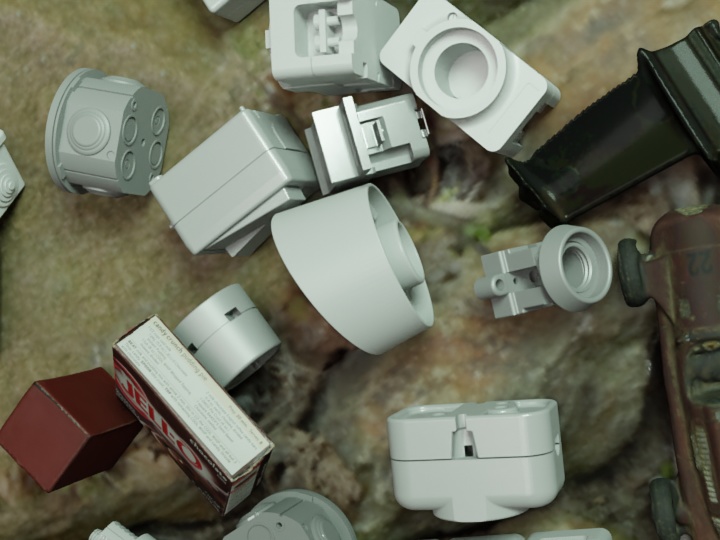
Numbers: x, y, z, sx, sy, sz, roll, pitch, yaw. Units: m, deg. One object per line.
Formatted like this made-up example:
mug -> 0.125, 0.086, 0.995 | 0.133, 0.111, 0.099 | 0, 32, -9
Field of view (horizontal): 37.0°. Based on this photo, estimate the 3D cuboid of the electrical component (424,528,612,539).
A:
electrical component -> 0.074, 0.204, 0.622 | 0.150, 0.062, 0.089 | -9, 89, 20

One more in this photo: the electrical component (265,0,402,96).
electrical component -> -0.016, -0.131, 0.623 | 0.056, 0.089, 0.050 | -1, 92, 20

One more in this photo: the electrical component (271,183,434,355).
electrical component -> 0.000, 0.000, 0.621 | 0.064, 0.099, 0.099 | -24, 85, 12

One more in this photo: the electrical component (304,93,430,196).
electrical component -> 0.005, -0.075, 0.628 | 0.064, 0.081, 0.042 | -16, 88, -9

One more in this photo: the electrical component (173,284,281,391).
electrical component -> -0.083, 0.044, 0.675 | 0.055, 0.055, 0.047 | -42, 82, 16

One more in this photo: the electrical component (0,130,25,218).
electrical component -> -0.287, -0.050, 0.723 | 0.100, 0.099, 0.048 | 5, 137, 19

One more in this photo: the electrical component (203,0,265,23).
electrical component -> -0.072, -0.198, 0.647 | 0.083, 0.076, 0.047 | -35, 81, 18

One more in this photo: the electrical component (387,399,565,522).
electrical component -> 0.068, 0.110, 0.624 | 0.095, 0.054, 0.059 | -6, 91, 20

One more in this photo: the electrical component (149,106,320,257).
electrical component -> -0.078, -0.046, 0.664 | 0.096, 0.062, 0.061 | -36, 81, 17

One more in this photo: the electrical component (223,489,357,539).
electrical component -> -0.045, 0.180, 0.669 | 0.080, 0.051, 0.080 | 1, 93, 19

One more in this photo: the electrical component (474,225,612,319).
electrical component -> 0.106, 0.002, 0.598 | 0.055, 0.066, 0.048 | -16, 87, 53

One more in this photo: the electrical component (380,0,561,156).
electrical component -> 0.063, -0.111, 0.614 | 0.089, 0.056, 0.050 | 42, 105, 13

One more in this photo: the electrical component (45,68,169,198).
electrical component -> -0.160, -0.085, 0.683 | 0.051, 0.080, 0.080 | 11, 96, 13

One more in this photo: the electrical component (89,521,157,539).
electrical component -> -0.145, 0.198, 0.709 | 0.081, 0.043, 0.043 | 32, 102, 16
